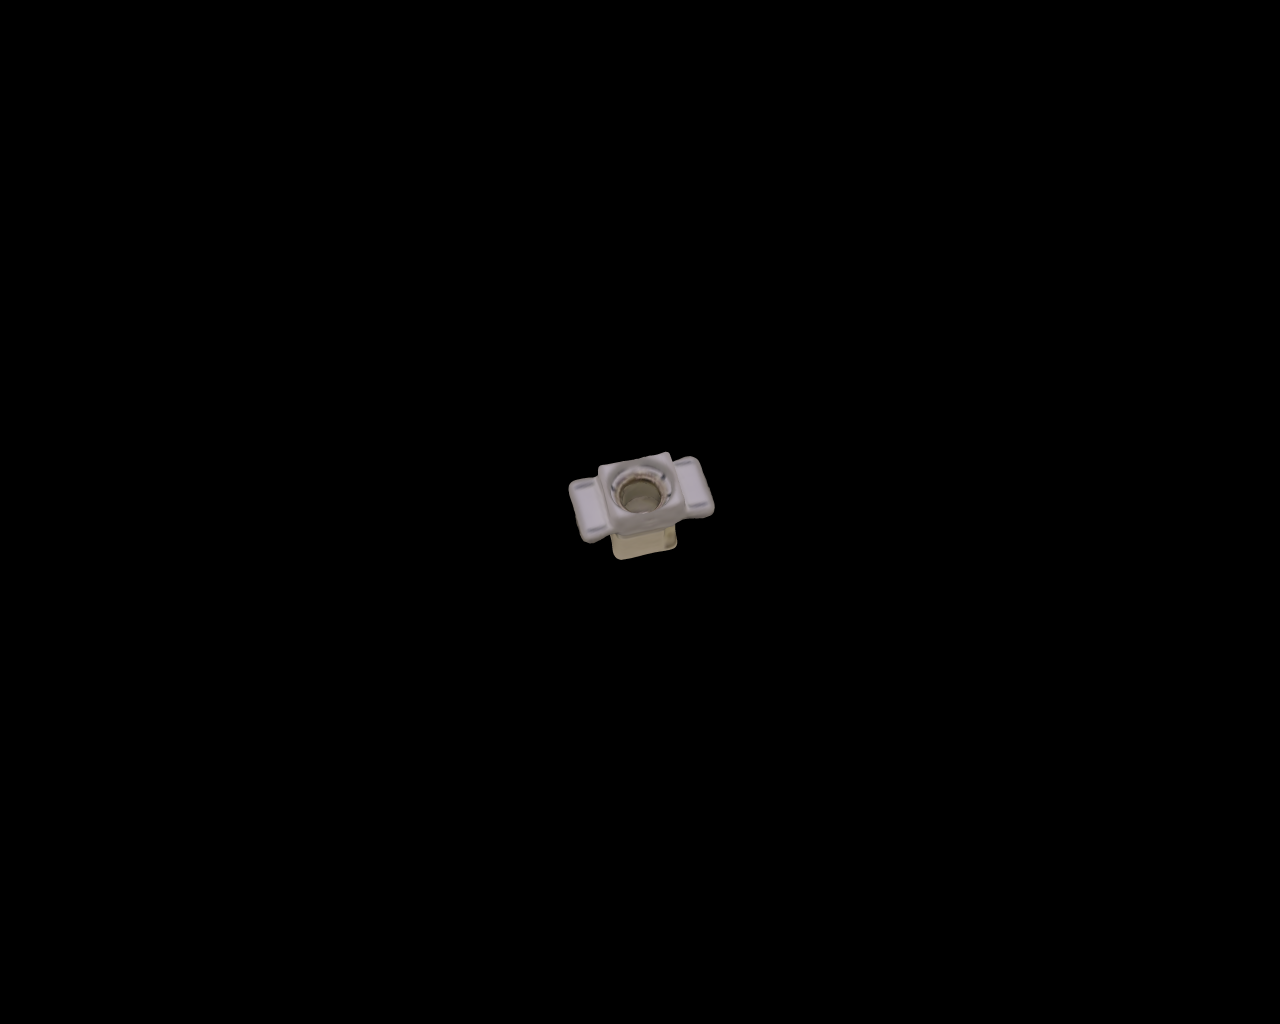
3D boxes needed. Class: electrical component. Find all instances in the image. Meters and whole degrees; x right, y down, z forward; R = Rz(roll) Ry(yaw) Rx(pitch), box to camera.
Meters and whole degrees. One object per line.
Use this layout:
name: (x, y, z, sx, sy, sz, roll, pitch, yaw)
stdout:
electrical component: (0.001, -0.003, 0.650, 0.081, 0.042, 0.063, -11, -29, -6)
